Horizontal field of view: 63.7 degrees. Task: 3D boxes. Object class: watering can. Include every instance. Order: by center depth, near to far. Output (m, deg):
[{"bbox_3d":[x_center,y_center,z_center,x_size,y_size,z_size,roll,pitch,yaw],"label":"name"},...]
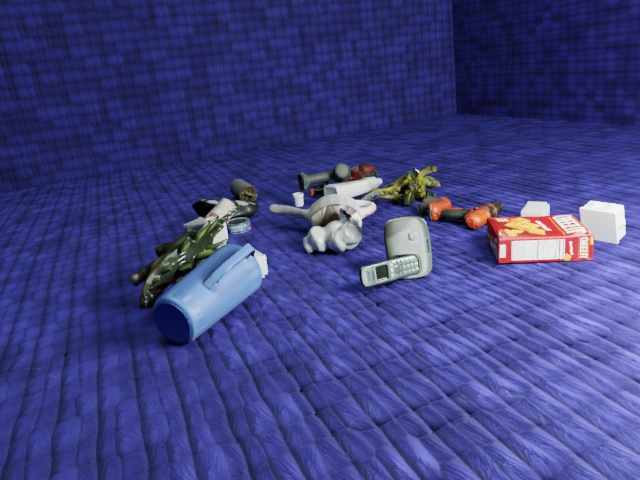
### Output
[{"bbox_3d":[0.005,-0.081,1.608,0.347,0.102,0.227,-4,18,2],"label":"watering can"}]

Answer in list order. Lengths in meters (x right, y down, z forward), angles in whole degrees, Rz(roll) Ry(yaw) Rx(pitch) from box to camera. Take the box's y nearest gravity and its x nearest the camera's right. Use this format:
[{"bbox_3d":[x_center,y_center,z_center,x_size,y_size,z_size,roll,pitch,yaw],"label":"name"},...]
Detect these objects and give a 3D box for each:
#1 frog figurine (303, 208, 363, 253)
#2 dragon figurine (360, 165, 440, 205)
[{"bbox_3d":[0.036,-0.005,1.435,0.159,0.121,0.139,-43,29,3],"label":"frog figurine"},{"bbox_3d":[0.279,-0.181,1.868,0.412,0.122,0.242,-12,2,-21],"label":"dragon figurine"}]
